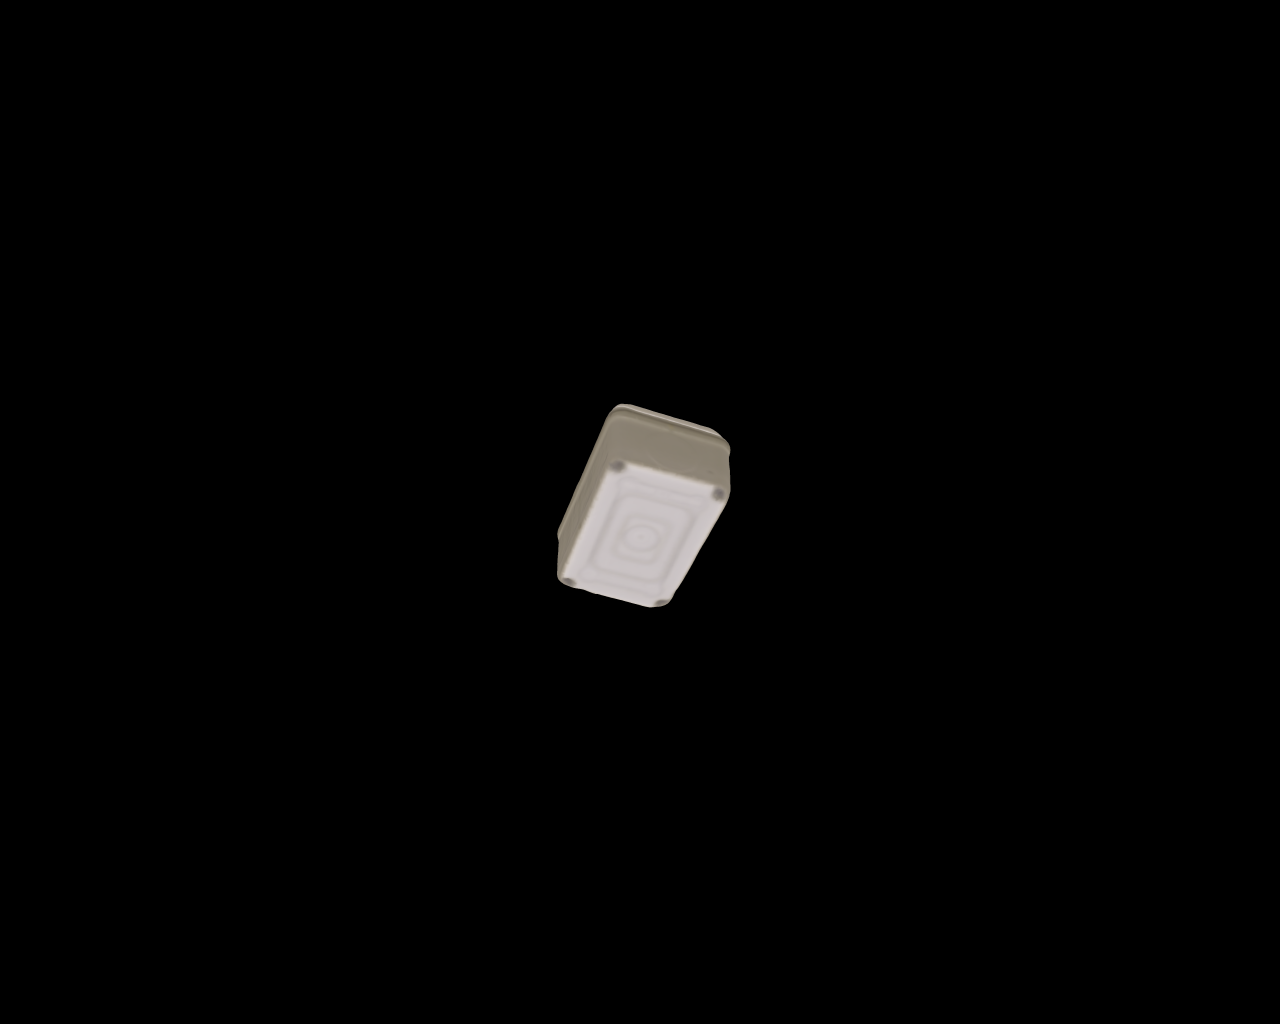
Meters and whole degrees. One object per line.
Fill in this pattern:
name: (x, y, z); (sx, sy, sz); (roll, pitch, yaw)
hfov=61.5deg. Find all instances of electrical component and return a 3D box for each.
electrical component: (0.001, -0.003, 0.650); (0.078, 0.113, 0.057); (16, 40, -13)
